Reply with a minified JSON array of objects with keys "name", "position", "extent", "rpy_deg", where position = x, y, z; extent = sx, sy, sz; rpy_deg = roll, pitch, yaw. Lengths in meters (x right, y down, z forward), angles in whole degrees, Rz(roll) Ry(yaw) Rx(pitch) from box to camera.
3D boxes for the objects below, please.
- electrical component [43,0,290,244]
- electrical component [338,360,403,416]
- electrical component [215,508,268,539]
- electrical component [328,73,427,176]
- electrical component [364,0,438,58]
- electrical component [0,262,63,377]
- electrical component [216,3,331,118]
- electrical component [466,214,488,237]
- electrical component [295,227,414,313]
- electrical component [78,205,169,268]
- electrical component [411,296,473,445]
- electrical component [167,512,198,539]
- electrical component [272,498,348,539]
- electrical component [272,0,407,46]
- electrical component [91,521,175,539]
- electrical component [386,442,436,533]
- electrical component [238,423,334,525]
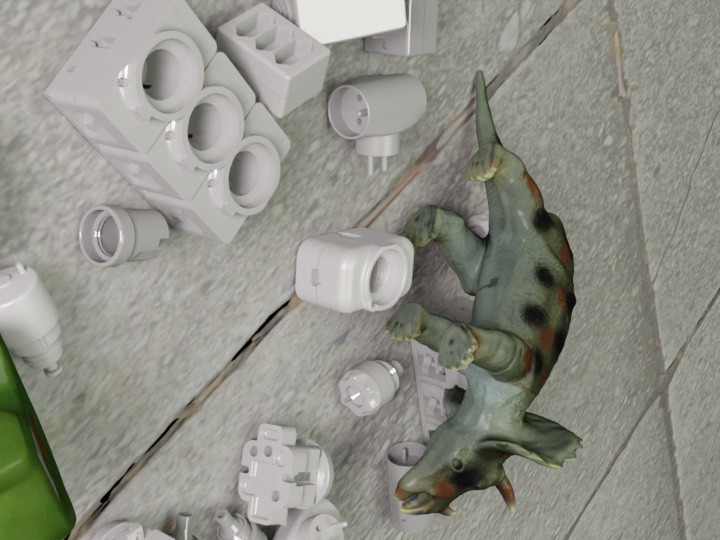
[{"name":"electrical component","position":[-0.117,-0.096,0.702],"extent":[0.089,0.062,0.150],"rpy_deg":[-60,141,-19]},{"name":"electrical component","position":[0.014,0.100,0.958],"extent":[0.062,0.043,0.043],"rpy_deg":[-29,124,-45]},{"name":"electrical component","position":[-0.098,0.212,0.861],"extent":[0.035,0.035,0.061],"rpy_deg":[-52,136,-27]},{"name":"electrical component","position":[0.015,-0.117,0.881],"extent":[0.077,0.043,0.079],"rpy_deg":[-22,119,-47]},{"name":"electrical component","position":[0.021,-0.204,0.856],"extent":[0.077,0.047,0.065],"rpy_deg":[-18,117,-46]},{"name":"electrical component","position":[-0.203,0.033,0.655],"extent":[0.040,0.040,0.078],"rpy_deg":[-46,135,-33]},{"name":"electrical component","position":[-0.066,-0.134,0.760],"extent":[0.047,0.066,0.076],"rpy_deg":[-41,161,-36]},{"name":"electrical component","position":[0.129,-0.033,1.061],"extent":[0.062,0.043,0.043],"rpy_deg":[0,102,-54]},{"name":"electrical component","position":[0.000,0.000,0.891],"extent":[0.095,0.059,0.053],"rpy_deg":[-15,113,-49]},{"name":"electrical component","position":[-0.153,-0.023,0.702],"extent":[0.046,0.040,0.040],"rpy_deg":[-6,107,-57]},{"name":"electrical component","position":[0.109,0.117,1.072],"extent":[0.089,0.062,0.150],"rpy_deg":[-36,129,-40]},{"name":"electrical component","position":[-0.136,0.214,0.812],"extent":[0.035,0.035,0.061],"rpy_deg":[1,99,-53]},{"name":"electrical component","position":[-0.040,0.225,0.894],"extent":[0.044,0.079,0.077],"rpy_deg":[48,45,-15]},{"name":"electrical component","position":[-0.019,-0.214,0.777],"extent":[0.100,0.048,0.099],"rpy_deg":[-17,117,-23]},{"name":"electrical component","position":[-0.160,0.207,0.760],"extent":[0.048,0.055,0.066],"rpy_deg":[-31,126,-43]},{"name":"electrical component","position":[0.065,0.207,1.049],"extent":[0.079,0.043,0.077],"rpy_deg":[-13,116,-20]},{"name":"electrical component","position":[-0.059,0.166,0.875],"extent":[0.057,0.058,0.078],"rpy_deg":[14,82,-53]}]
